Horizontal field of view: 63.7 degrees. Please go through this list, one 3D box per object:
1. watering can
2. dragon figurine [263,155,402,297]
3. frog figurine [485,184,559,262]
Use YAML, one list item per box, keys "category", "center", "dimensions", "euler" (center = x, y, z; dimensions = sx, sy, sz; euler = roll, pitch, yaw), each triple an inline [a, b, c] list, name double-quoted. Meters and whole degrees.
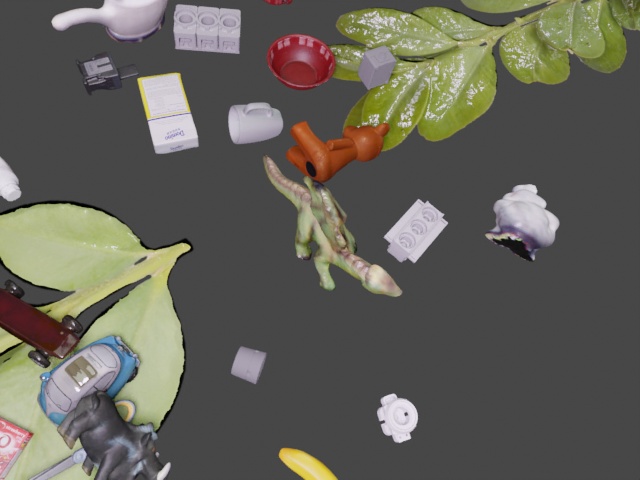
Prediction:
- category: "watering can"
  center: [-0.426, -0.506, 1.113]
  dimensions: [0.103, 0.222, 0.353]
  euler: [47, 65, -8]
- category: "dragon figurine"
  center: [0.003, -0.048, 0.958]
  dimensions: [0.123, 0.239, 0.414]
  euler: [-34, 77, -17]
- category: "frog figurine"
  center: [0.443, -0.055, 1.102]
  dimensions: [0.138, 0.120, 0.161]
  euler: [23, 74, 22]
